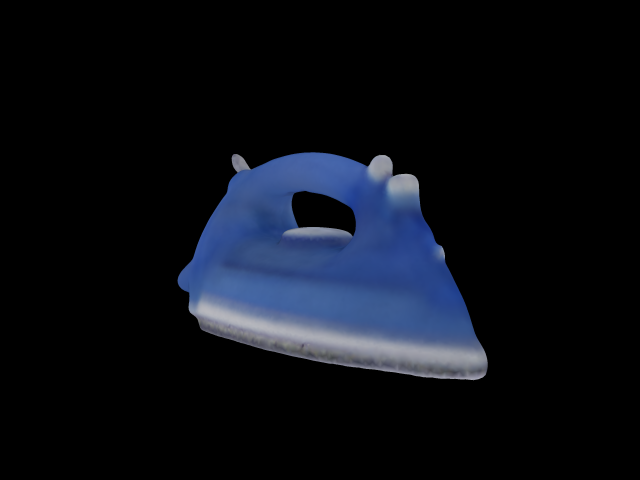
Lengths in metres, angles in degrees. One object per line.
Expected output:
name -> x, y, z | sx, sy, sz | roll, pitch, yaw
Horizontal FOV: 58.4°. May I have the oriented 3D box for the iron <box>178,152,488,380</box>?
iron -> 0.004, 0.001, 0.400 | 0.119, 0.141, 0.257 | -2, 3, -43
